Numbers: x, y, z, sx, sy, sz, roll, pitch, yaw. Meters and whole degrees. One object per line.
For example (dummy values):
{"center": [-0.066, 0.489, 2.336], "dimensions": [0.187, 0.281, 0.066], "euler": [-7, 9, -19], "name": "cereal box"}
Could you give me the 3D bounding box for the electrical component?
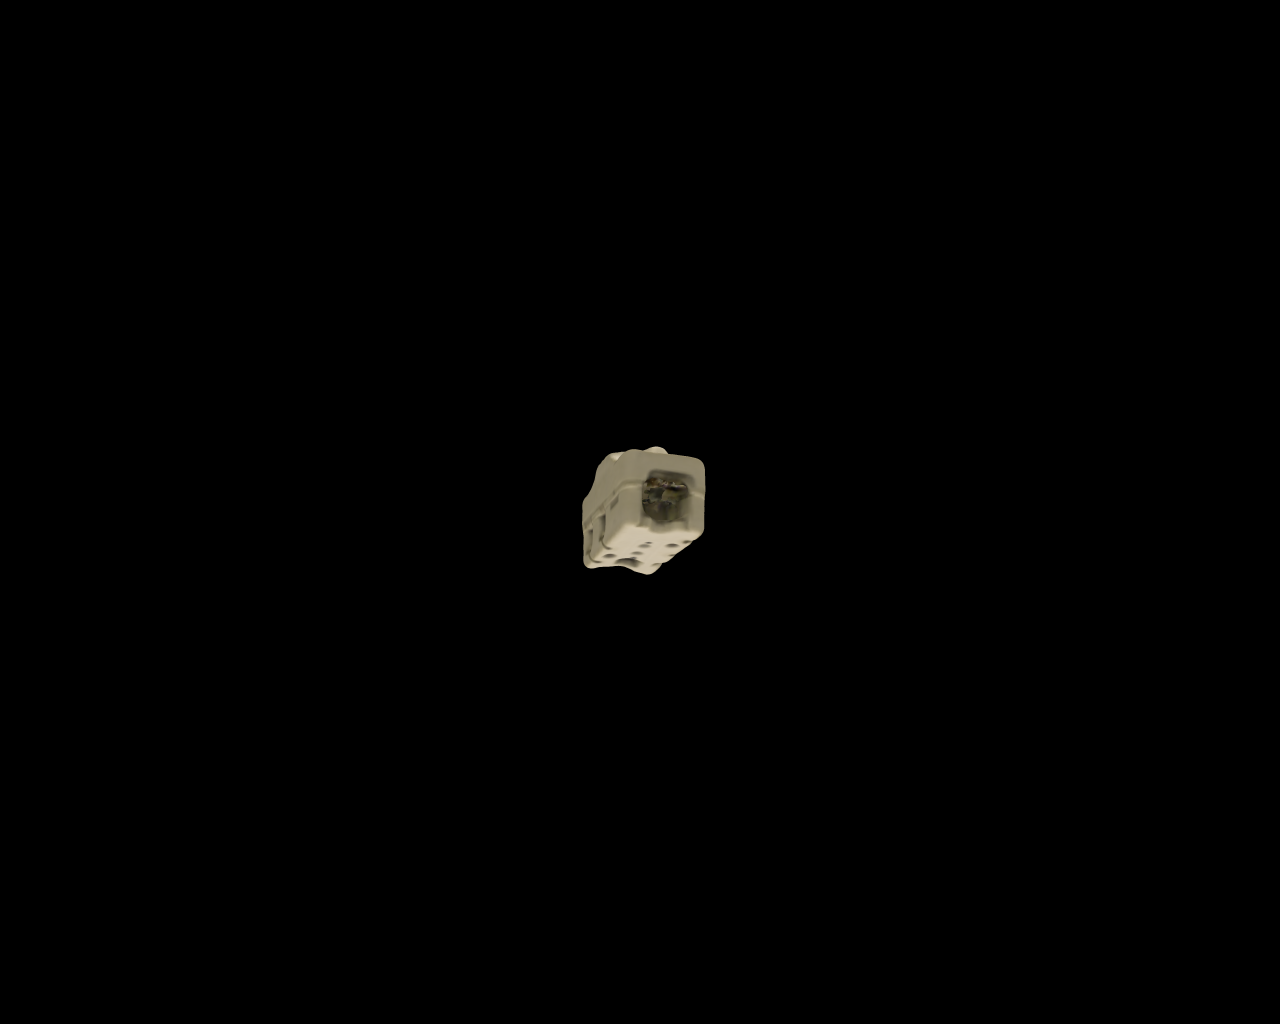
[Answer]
{"center": [0.001, -0.003, 0.650], "dimensions": [0.050, 0.056, 0.089], "euler": [7, -21, -18], "name": "electrical component"}
